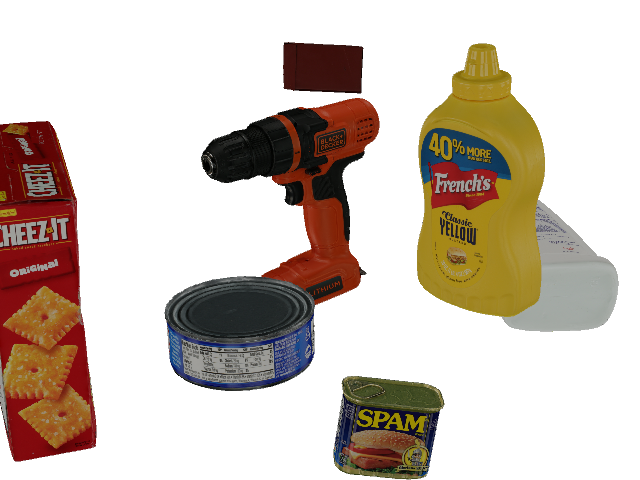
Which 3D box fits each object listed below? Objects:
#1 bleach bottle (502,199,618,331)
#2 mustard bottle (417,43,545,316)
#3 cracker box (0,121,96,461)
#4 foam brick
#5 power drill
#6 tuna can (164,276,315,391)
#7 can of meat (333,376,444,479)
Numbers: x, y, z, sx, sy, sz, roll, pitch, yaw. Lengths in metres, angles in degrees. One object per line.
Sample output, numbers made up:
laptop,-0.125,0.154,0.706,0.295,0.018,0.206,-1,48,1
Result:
bleach bottle,0.182,-0.007,0.991,0.102,0.068,0.251,-1,27,-7
mustard bottle,0.115,-0.045,0.768,0.058,0.192,0.096,-23,31,-39
cracker box,-0.223,0.034,0.828,0.072,0.214,0.164,-7,28,-18
foam brick,0.002,-0.188,1.164,0.078,0.051,0.053,0,11,-16
power drill,-0.024,-0.028,0.978,0.184,0.188,0.057,-19,33,-32
tuna can,-0.045,0.052,0.614,0.086,0.034,0.086,-1,21,0
can of meat,0.066,0.190,1.074,0.102,0.084,0.057,7,18,-5
